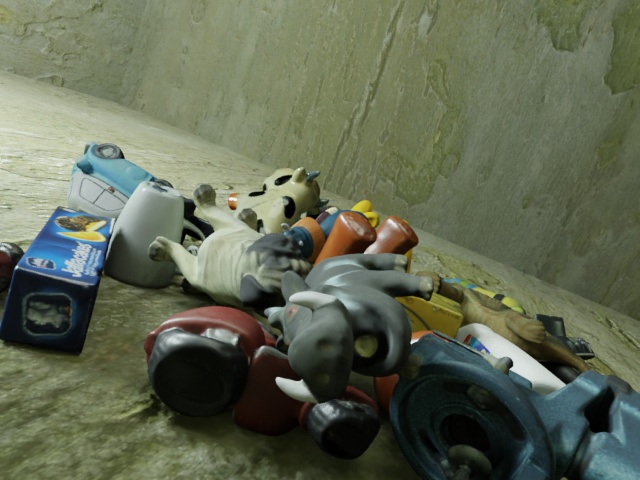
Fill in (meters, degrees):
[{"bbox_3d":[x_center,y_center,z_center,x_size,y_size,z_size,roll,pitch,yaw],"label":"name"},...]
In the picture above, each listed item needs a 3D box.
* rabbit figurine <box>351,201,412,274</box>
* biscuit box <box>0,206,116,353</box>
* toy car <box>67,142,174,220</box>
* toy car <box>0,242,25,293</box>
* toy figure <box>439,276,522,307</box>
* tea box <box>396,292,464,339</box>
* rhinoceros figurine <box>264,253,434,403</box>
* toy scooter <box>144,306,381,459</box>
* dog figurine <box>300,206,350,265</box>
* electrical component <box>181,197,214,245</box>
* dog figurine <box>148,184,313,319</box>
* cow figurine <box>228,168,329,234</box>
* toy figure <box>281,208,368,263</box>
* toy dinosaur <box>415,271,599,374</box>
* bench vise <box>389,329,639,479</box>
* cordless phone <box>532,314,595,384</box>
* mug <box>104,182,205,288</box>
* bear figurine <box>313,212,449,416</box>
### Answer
[{"bbox_3d":[0.083,0.015,1.013,0.173,0.162,0.122,1,26,-10],"label":"rabbit figurine"},{"bbox_3d":[-0.226,0.025,0.481,0.059,0.062,0.203,16,11,-22],"label":"biscuit box"},{"bbox_3d":[-0.267,-0.045,0.695,0.162,0.109,0.103,32,47,10],"label":"toy car"},{"bbox_3d":[-0.344,-0.009,0.446,0.202,0.053,0.089,27,6,9],"label":"toy car"},{"bbox_3d":[0.273,0.117,0.954,0.082,0.089,0.180,5,20,-41],"label":"toy figure"},{"bbox_3d":[0.074,0.092,0.647,0.170,0.098,0.068,20,10,8],"label":"tea box"},{"bbox_3d":[0.019,0.050,0.377,0.112,0.073,0.190,12,10,2],"label":"rhinoceros figurine"},{"bbox_3d":[-0.041,0.097,0.430,0.184,0.075,0.135,22,15,-6],"label":"toy scooter"},{"bbox_3d":[0.028,0.038,0.796,0.191,0.108,0.219,-8,29,-30],"label":"dog figurine"},{"bbox_3d":[-0.211,-0.027,0.772,0.119,0.074,0.047,28,11,16],"label":"electrical component"},{"bbox_3d":[-0.063,0.043,0.567,0.191,0.121,0.172,30,-1,37],"label":"dog figurine"},{"bbox_3d":[-0.064,-0.035,0.751,0.127,0.085,0.195,-3,40,18],"label":"cow figurine"},{"bbox_3d":[0.000,-0.001,0.693,0.154,0.057,0.064,-16,62,-39],"label":"toy figure"},{"bbox_3d":[0.196,0.111,0.823,0.472,0.105,0.198,25,4,25],"label":"toy dinosaur"},{"bbox_3d":[0.126,0.160,0.358,0.224,0.128,0.240,38,37,22],"label":"bench vise"},{"bbox_3d":[0.403,0.206,0.841,0.146,0.088,0.184,13,24,-43],"label":"cordless phone"},{"bbox_3d":[-0.183,-0.006,0.612,0.109,0.107,0.081,16,12,-14],"label":"mug"},{"bbox_3d":[0.074,0.081,0.517,0.120,0.132,0.196,4,37,-48],"label":"bear figurine"}]
